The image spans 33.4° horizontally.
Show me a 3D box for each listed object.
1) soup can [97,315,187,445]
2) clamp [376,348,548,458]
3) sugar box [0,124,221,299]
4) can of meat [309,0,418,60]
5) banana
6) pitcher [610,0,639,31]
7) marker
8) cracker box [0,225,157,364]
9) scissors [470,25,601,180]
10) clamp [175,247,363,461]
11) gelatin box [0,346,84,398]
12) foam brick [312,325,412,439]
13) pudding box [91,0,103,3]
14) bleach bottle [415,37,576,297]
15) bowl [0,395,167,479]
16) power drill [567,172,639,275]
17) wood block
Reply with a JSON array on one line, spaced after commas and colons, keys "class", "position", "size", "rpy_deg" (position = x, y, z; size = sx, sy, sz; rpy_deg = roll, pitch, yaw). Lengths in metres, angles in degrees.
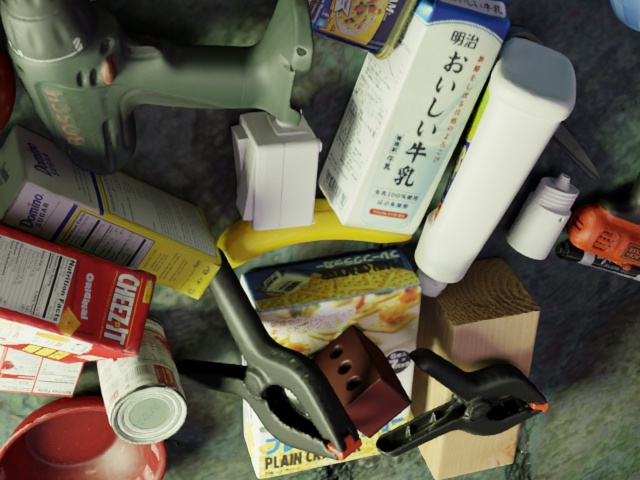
[{"class": "soup can", "position": [-0.159, 0.121, 0.940], "size": [0.068, 0.102, 0.068], "rpy_deg": [-10, 126, -14]}, {"class": "clamp", "position": [0.138, 0.143, 0.993], "size": [0.171, 0.039, 0.120], "rpy_deg": [-8, 132, -22]}, {"class": "sugar box", "position": [-0.167, -0.020, 0.841], "size": [0.176, 0.093, 0.048], "rpy_deg": [23, 112, -31]}, {"class": "can of meat", "position": [0.027, -0.198, 0.811], "size": [0.083, 0.057, 0.102], "rpy_deg": [13, 118, -26]}, {"class": "banana", "position": [-0.009, -0.008, 0.949], "size": [0.197, 0.037, 0.070], "rpy_deg": [-12, 148, -11]}, {"class": "pitcher", "position": [0.265, -0.286, 0.804], "size": [0.149, 0.145, 0.242], "rpy_deg": [-18, 133, 8]}, {"class": "marker", "position": [0.288, 0.021, 1.091], "size": [0.121, 0.020, 0.020], "rpy_deg": [14, 118, -28]}, {"class": "cracker box", "position": [-0.252, 0.031, 0.795], "size": [0.213, 0.164, 0.072], "rpy_deg": [20, 73, -27]}, {"class": "scissors", "position": [0.188, -0.103, 0.966], "size": [0.096, 0.016, 0.201], "rpy_deg": [-29, 129, 3]}, {"class": "clamp", "position": [-0.053, 0.122, 0.927], "size": [0.036, 0.210, 0.165], "rpy_deg": [-31, 156, -41]}, {"class": "gelatin box", "position": [-0.243, 0.094, 0.934], "size": [0.073, 0.030, 0.089], "rpy_deg": [9, 119, -28]}, {"class": "foam brick", "position": [0.036, 0.124, 0.944], "size": [0.053, 0.078, 0.051], "rpy_deg": [-41, 127, 8]}, {"class": "pudding box", "position": [-0.172, -0.218, 0.734], "size": [0.090, 0.039, 0.113], "rpy_deg": [-18, 131, -8]}, {"class": "bleach bottle", "position": [0.137, -0.044, 0.922], "size": [0.068, 0.102, 0.251], "rpy_deg": [21, 127, -1]}, {"class": "bowl", "position": [-0.227, 0.198, 0.998], "size": [0.162, 0.055, 0.162], "rpy_deg": [-10, 127, -14]}, {"class": "power drill", "position": [0.357, -0.044, 1.045], "size": [0.184, 0.057, 0.188], "rpy_deg": [16, 117, -29]}, {"class": "wood block", "position": [0.149, 0.130, 1.071], "size": [0.090, 0.090, 0.206], "rpy_deg": [-10, 127, -14]}]
